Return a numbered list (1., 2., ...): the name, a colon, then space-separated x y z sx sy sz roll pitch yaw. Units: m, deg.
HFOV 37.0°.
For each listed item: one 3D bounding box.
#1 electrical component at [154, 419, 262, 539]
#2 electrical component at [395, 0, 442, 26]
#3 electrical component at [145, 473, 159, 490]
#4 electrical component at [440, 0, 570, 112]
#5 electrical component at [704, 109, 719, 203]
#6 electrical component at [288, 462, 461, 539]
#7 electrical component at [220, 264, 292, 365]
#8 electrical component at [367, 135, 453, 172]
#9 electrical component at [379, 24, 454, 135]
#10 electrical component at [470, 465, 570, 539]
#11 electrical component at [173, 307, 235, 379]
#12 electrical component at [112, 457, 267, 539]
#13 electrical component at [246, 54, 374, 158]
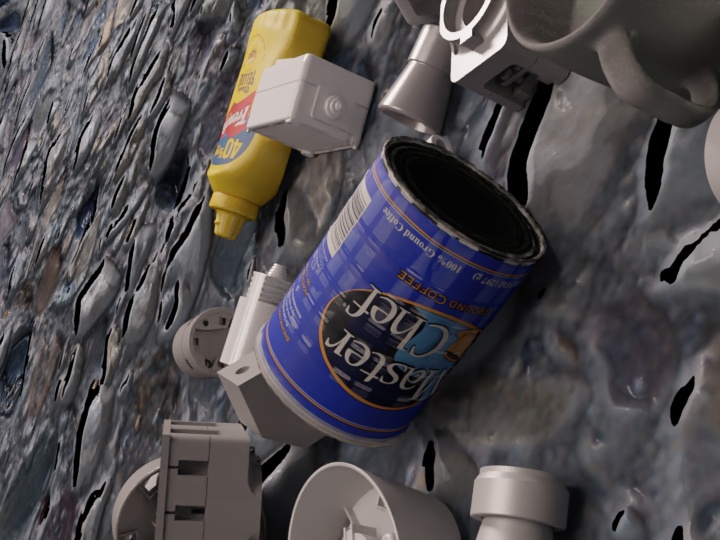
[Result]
1. electrical component: -0.099 0.192 0.671 0.105 0.060 0.186 162 112 -80
2. electrical component: 0.048 -0.213 0.707 0.050 0.056 0.089 -6 81 14
3. electrical component: -0.136 0.160 0.828 0.077 0.043 0.079 -49 14 56
4. electrical component: 0.084 -0.148 0.628 0.050 0.056 0.089 -31 47 50
5. electrical component: 0.186 -0.088 0.417 0.074 0.052 0.138 -6 67 59
6. electrical component: 0.006 0.156 0.565 0.099 0.064 0.099 -39 41 45
7. electrical component: -0.071 0.035 0.797 0.043 0.043 0.081 7 79 61
8. electrical component: 0.032 -0.059 0.676 0.062 0.043 0.043 -43 39 38
9. electrical component: 0.045 -0.126 0.699 0.044 0.044 0.065 23 88 62
10. electrical component: 0.072 0.121 0.493 0.045 0.045 0.055 -19 56 55
11. electrical component: -0.118 0.060 0.852 0.047 0.055 0.055 -20 56 59
12. electrical component: -0.121 0.177 0.744 0.064 0.099 0.099 5 77 68
13. electrical component: -0.034 -0.127 0.814 0.096 0.062 0.061 2 74 60
